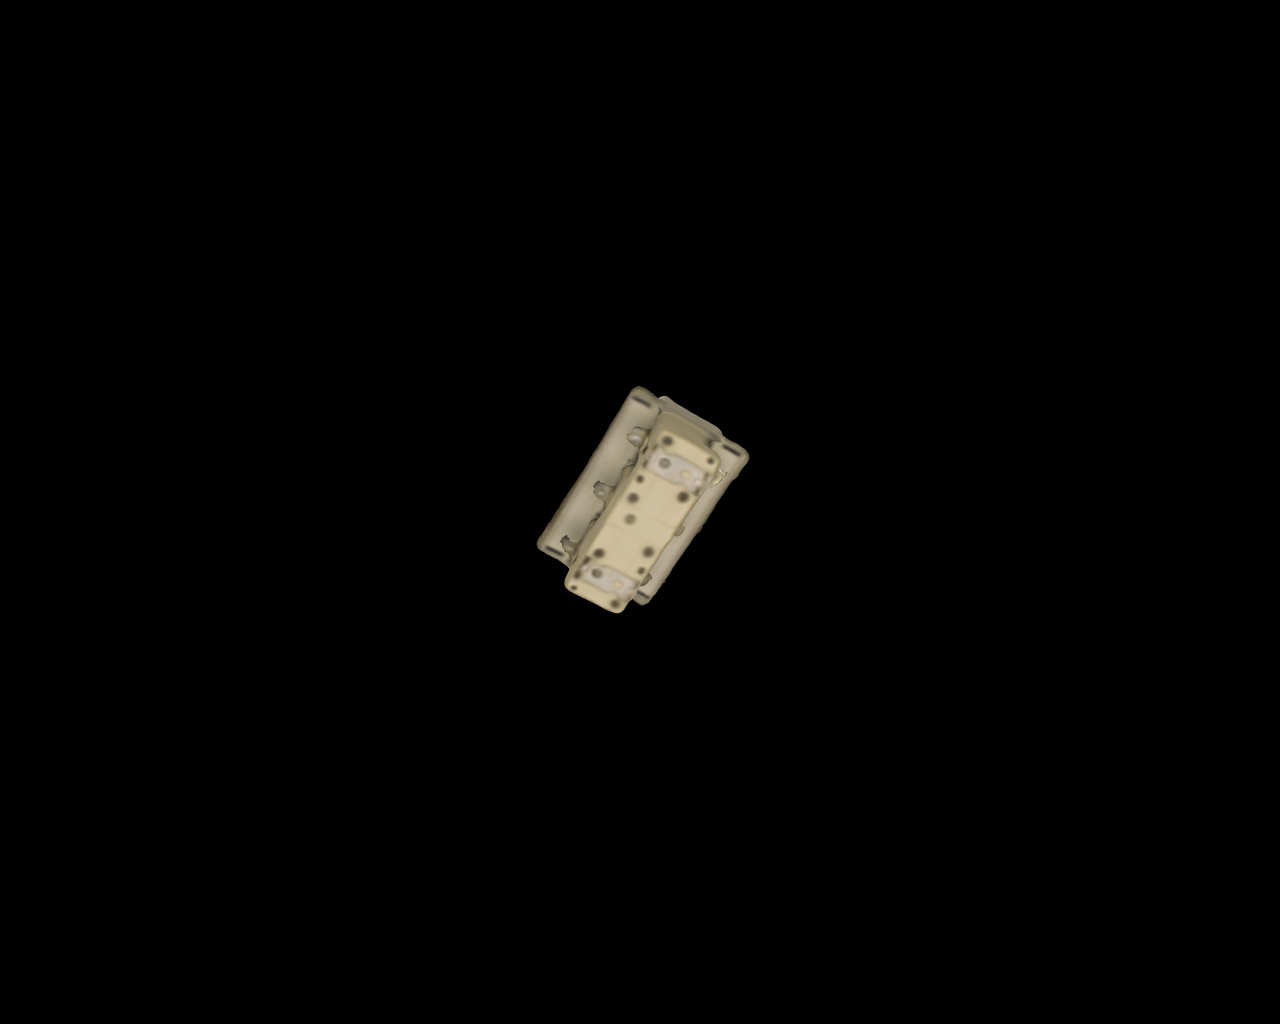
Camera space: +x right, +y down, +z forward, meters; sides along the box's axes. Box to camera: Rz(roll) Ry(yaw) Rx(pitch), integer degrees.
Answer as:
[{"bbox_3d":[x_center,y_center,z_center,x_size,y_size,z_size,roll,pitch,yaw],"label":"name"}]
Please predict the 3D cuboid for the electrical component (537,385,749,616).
[{"bbox_3d":[0.001,-0.003,0.650,0.079,0.121,0.063,30,20,-12],"label":"electrical component"}]
